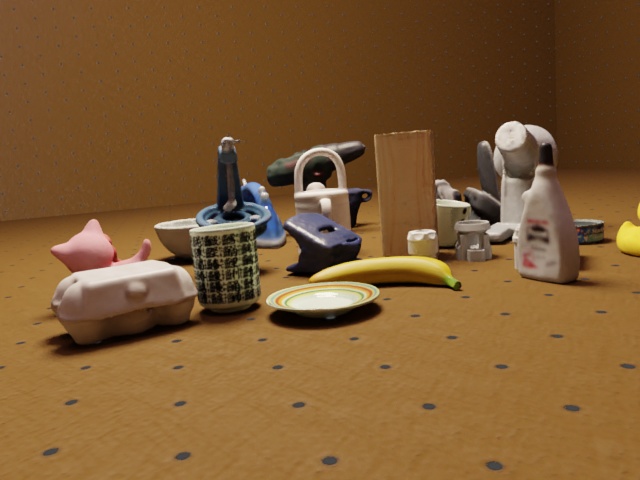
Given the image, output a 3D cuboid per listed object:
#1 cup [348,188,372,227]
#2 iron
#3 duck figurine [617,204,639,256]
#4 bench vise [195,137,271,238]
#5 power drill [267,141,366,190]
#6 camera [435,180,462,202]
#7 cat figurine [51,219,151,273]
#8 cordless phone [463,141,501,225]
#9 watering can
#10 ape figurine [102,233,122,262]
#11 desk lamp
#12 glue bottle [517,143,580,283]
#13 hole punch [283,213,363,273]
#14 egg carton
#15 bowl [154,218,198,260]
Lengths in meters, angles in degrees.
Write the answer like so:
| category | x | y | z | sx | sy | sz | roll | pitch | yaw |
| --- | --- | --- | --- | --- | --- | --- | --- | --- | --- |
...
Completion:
| category | x | y | z | sx | sy | sz | roll | pitch | yaw |
| --- | --- | --- | --- | --- | --- | --- | --- | --- | --- |
| cup | 0.075 | -0.080 | 1.430 | 0.118 | 0.095 | 0.091 | -6 | 8 | -11 |
| iron | -0.138 | -0.065 | 1.276 | 0.119 | 0.141 | 0.257 | -8 | 9 | -21 |
| duck figurine | 0.482 | -0.022 | 0.832 | 0.078 | 0.086 | 0.104 | -7 | 9 | -18 |
| bench vise | -0.161 | -0.058 | 0.960 | 0.122 | 0.220 | 0.206 | -10 | 10 | -31 |
| power drill | -0.004 | -0.115 | 1.312 | 0.229 | 0.208 | 0.076 | -3 | 8 | 7 |
| camera | 0.256 | -0.094 | 1.404 | 0.137 | 0.101 | 0.142 | -12 | 11 | -42 |
| cat figurine | -0.290 | 0.030 | 0.781 | 0.128 | 0.118 | 0.067 | -6 | 8 | -11 |
| cordless phone | 0.361 | -0.122 | 1.248 | 0.094 | 0.185 | 0.147 | -4 | 8 | 1 |
| watering can | 0.000 | -0.069 | 1.043 | 0.101 | 0.194 | 0.172 | -9 | 9 | -27 |
| ape figurine | -0.326 | 0.035 | 0.855 | 0.075 | 0.092 | 0.078 | 2 | 10 | 37 |
| desk lamp | 0.373 | -0.112 | 1.068 | 0.117 | 0.213 | 0.204 | 0 | 9 | 29 |
| glue bottle | 0.285 | -0.035 | 0.722 | 0.037 | 0.173 | 0.078 | -10 | 10 | -32 |
| hole punch | 0.008 | 0.003 | 0.898 | 0.100 | 0.091 | 0.109 | 1 | 10 | 34 |
| egg carton | -0.221 | 0.067 | 0.652 | 0.151 | 0.069 | 0.107 | -10 | 10 | -33 |
| bowl | -0.236 | -0.002 | 1.124 | 0.167 | 0.075 | 0.167 | -4 | 8 | 1 |
